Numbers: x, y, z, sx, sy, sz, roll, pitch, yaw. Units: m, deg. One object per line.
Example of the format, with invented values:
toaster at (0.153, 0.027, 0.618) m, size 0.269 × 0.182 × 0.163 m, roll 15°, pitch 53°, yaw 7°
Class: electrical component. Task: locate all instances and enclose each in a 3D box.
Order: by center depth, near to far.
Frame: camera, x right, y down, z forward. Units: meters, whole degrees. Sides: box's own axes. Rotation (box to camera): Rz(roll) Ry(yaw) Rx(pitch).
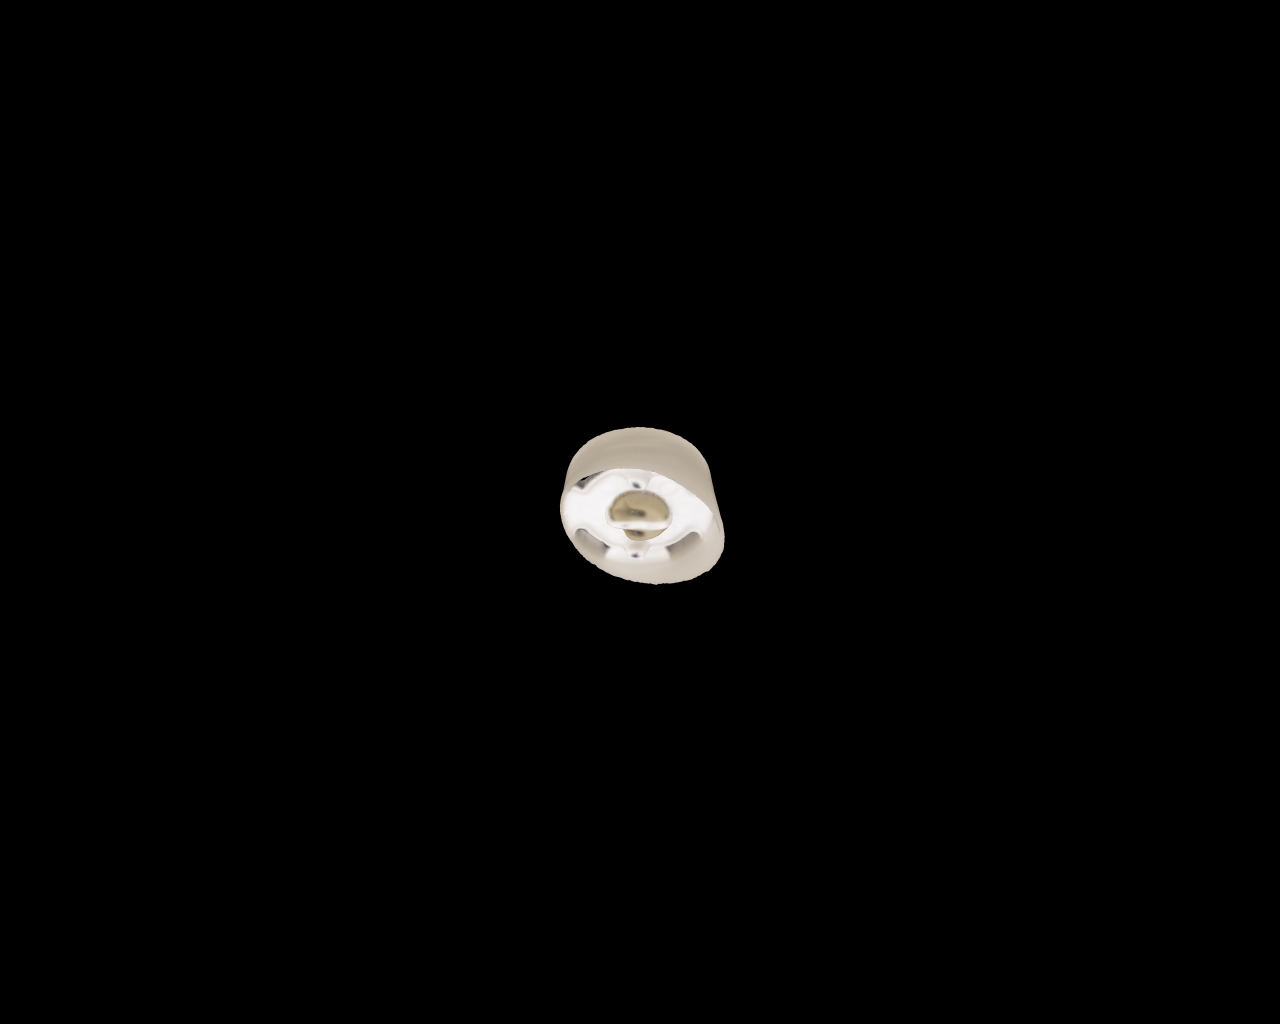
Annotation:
electrical component at (0.001, -0.003, 0.650) m, size 0.099 × 0.099 × 0.064 m, roll 0°, pitch 45°, yaw 0°
